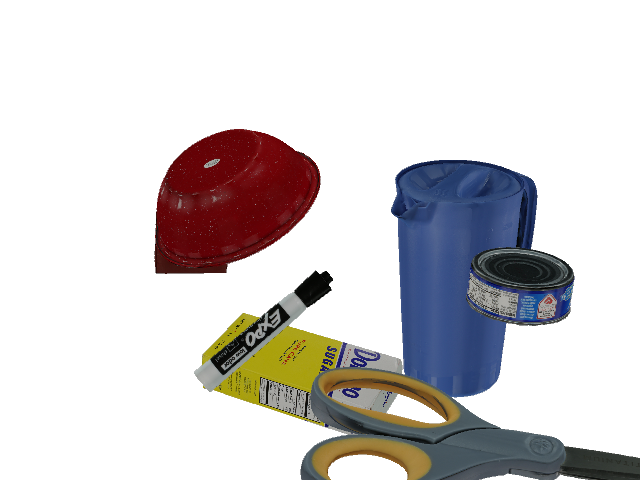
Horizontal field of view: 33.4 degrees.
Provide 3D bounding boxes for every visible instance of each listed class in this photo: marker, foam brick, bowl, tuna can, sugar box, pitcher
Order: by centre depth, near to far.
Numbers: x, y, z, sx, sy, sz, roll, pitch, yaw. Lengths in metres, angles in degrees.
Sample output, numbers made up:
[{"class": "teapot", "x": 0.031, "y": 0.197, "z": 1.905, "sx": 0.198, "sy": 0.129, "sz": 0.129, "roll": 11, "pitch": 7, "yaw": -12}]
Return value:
[{"class": "marker", "x": -0.039, "y": 0.064, "z": 0.774, "sx": 0.121, "sy": 0.020, "sz": 0.020, "roll": -40, "pitch": 5, "yaw": -6}, {"class": "tuna can", "x": 0.164, "y": 0.036, "z": 0.876, "sx": 0.086, "sy": 0.034, "sz": 0.086, "roll": 2, "pitch": 22, "yaw": -1}, {"class": "bowl", "x": -0.084, "y": -0.049, "z": 0.940, "sx": 0.162, "sy": 0.055, "sz": 0.162, "roll": -17, "pitch": 36, "yaw": 13}, {"class": "sugar box", "x": -0.017, "y": 0.128, "z": 1.034, "sx": 0.176, "sy": 0.048, "sz": 0.093, "roll": 12, "pitch": 29, "yaw": 19}, {"class": "foam brick", "x": -0.138, "y": 0.001, "z": 1.142, "sx": 0.078, "sy": 0.051, "sz": 0.053, "roll": 0, "pitch": 25, "yaw": -10}, {"class": "pitcher", "x": 0.155, "y": 0.039, "z": 1.158, "sx": 0.149, "sy": 0.243, "sz": 0.145, "roll": 3, "pitch": 24, "yaw": 10}]

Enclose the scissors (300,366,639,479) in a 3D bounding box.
[{"class": "scissors", "x": 0.079, "y": 0.100, "z": 0.449, "sx": 0.202, "sy": 0.016, "sz": 0.096, "roll": 16, "pitch": 34, "yaw": 23}]
